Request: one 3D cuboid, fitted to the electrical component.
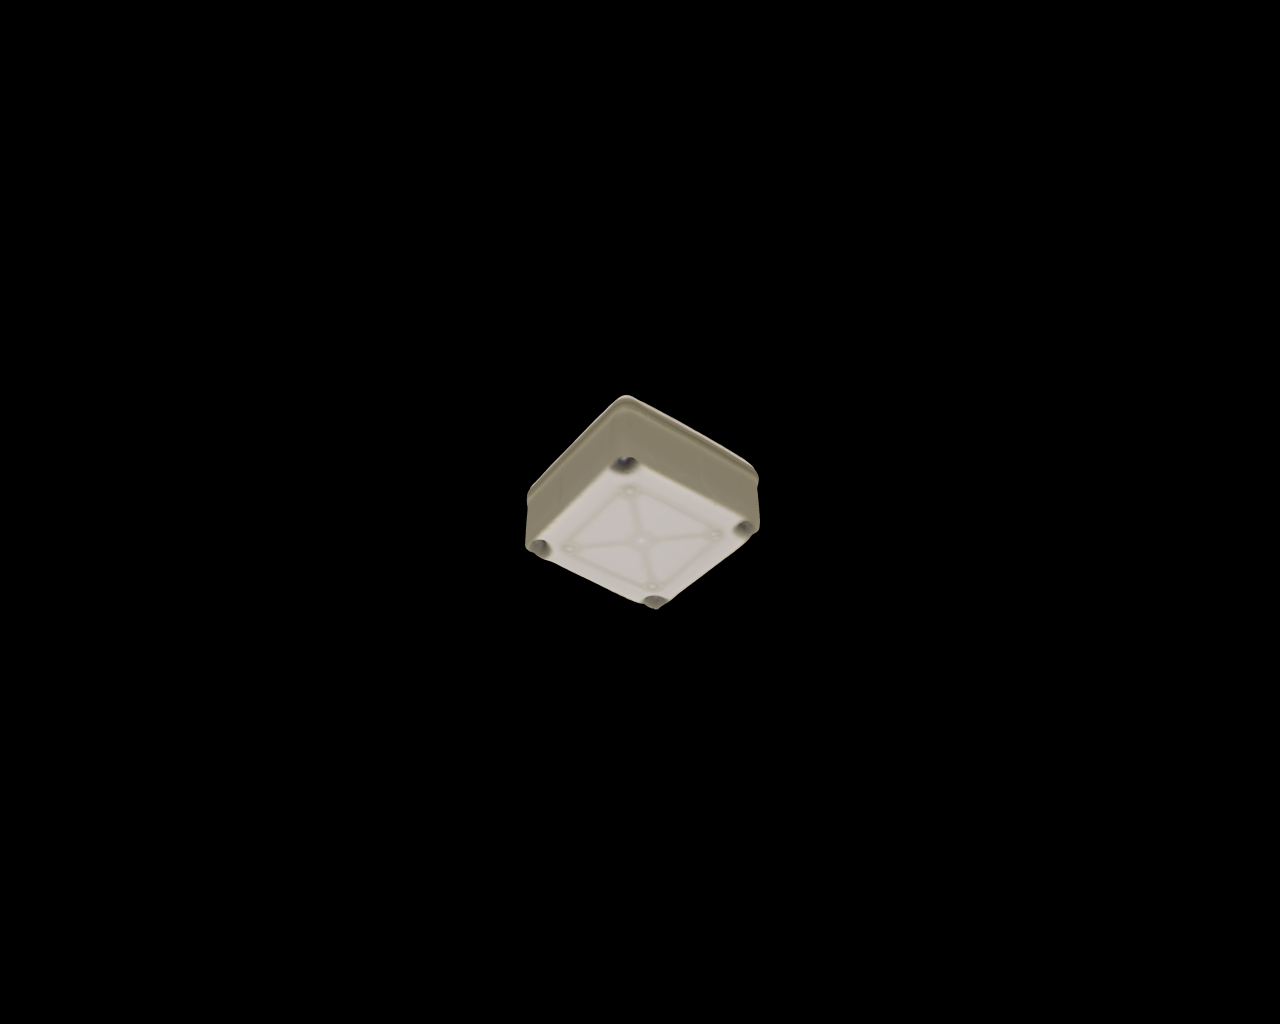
[{"bbox_3d":[0.001,-0.003,0.650,0.109,0.056,0.108,27,-49,-26],"label":"electrical component"}]
